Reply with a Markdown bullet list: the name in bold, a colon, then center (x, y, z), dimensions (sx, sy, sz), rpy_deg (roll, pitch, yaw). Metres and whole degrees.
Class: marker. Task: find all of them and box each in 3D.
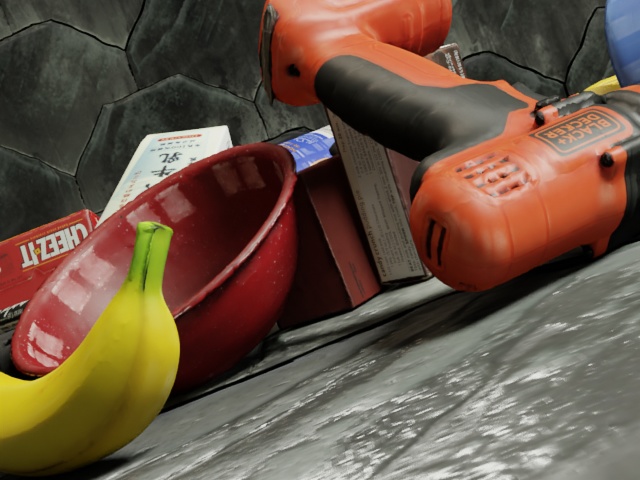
- **marker**: center (-0.201, 0.051, 0.719), dimensions (0.121, 0.020, 0.020), rpy_deg (-18, 5, 42)

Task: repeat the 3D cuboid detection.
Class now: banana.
- **banana**: center (-0.106, 0.058, 0.417), dimensions (0.037, 0.069, 0.198), rpy_deg (18, -31, -36)

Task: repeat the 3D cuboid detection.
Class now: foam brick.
- **foam brick**: center (-0.004, 0.001, 0.573), dimensions (0.051, 0.078, 0.052), rpy_deg (-19, 4, 34)

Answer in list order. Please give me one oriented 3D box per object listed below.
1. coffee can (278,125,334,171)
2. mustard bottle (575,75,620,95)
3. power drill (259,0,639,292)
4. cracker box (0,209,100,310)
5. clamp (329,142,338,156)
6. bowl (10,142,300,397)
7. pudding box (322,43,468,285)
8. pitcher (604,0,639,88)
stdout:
- **coffee can**: center (0.000, -0.023, 0.736), dimensions (0.140, 0.103, 0.103), rpy_deg (-23, 3, -24)
- **mustard bottle**: center (0.194, -0.076, 0.704), dimensions (0.096, 0.058, 0.191), rpy_deg (-13, 7, 24)
- **power drill**: center (0.076, -0.065, 0.457), dimensions (0.184, 0.057, 0.188), rpy_deg (-22, 42, -28)
- **cracker box**: center (-0.246, 0.052, 0.982), dimensions (0.164, 0.072, 0.213), rpy_deg (-22, -15, 1)
- **clamp**: center (0.063, -0.040, 0.675), dimensions (0.171, 0.039, 0.120), rpy_deg (-25, -30, -34)
- **bowl**: center (-0.067, 0.024, 0.511), dimensions (0.162, 0.055, 0.162), rpy_deg (-28, 25, 14)
- **pudding box**: center (0.054, -0.042, 0.578), dimensions (0.039, 0.113, 0.089), rpy_deg (-15, 7, 42)
- **pitcher**: center (0.280, -0.130, 0.540), dimensions (0.243, 0.149, 0.144), rpy_deg (-24, 16, 38)
